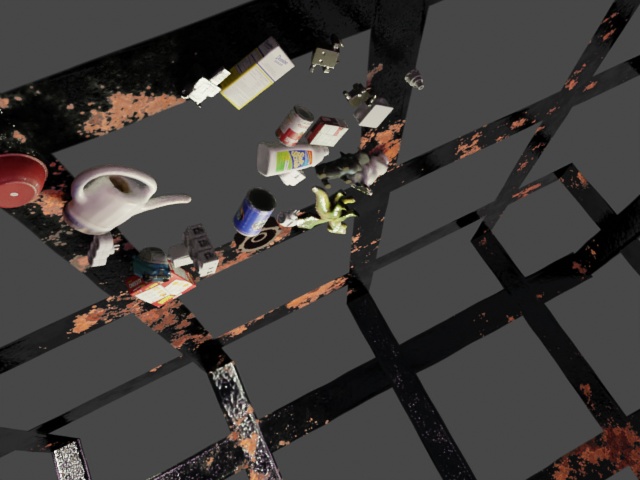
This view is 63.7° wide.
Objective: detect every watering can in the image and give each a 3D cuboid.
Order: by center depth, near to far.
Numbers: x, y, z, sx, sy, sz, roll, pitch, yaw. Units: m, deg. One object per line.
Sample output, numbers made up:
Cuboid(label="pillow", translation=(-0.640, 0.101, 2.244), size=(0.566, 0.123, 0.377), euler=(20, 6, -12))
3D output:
Cuboid(label="watering can", translation=(-0.511, -0.096, 1.348), size=(0.223, 0.105, 0.345), euler=(-35, 157, 15))

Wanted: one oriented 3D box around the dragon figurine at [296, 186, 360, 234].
Cuboid(label="dragon figurine", translation=(0.006, -0.101, 2.001), size=(0.240, 0.124, 0.407), euler=(-31, 150, 25))

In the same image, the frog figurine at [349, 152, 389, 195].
Cuboid(label="frog figurine", translation=(0.179, -0.258, 1.896), size=(0.136, 0.123, 0.160), euler=(32, 80, -55))
